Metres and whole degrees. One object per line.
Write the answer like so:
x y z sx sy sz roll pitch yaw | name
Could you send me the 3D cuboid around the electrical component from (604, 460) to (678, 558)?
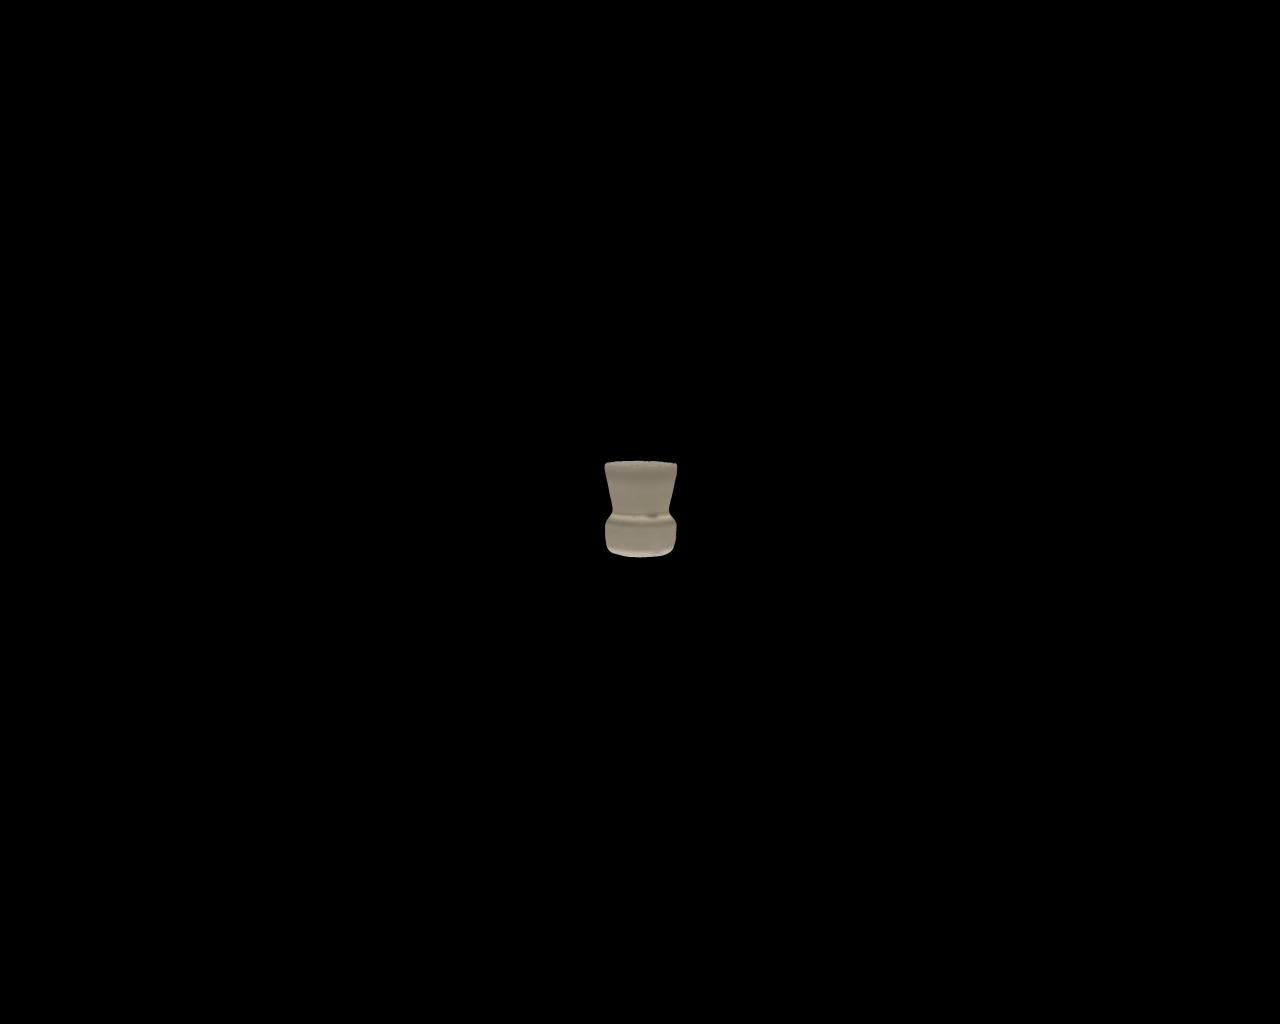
0.001 -0.003 0.650 0.045 0.055 0.045 0 7 0 | electrical component
